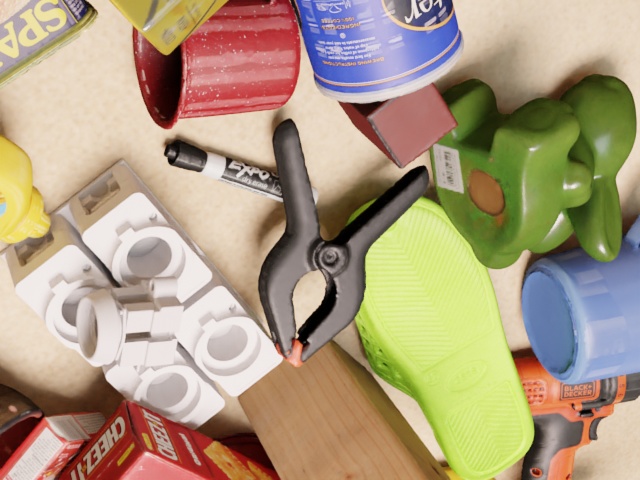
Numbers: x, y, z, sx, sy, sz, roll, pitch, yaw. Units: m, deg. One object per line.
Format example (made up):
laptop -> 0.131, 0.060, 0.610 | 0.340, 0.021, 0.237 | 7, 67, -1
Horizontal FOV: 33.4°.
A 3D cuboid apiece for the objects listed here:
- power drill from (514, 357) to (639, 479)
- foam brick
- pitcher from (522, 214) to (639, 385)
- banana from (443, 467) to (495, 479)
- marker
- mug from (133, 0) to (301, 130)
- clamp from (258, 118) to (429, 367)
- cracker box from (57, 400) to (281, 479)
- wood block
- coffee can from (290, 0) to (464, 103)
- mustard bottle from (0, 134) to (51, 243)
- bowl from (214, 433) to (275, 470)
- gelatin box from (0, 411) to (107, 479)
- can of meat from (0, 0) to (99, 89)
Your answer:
power drill -> 0.245, 0.187, 0.973 | 0.184, 0.057, 0.188 | -3, 104, -10
foam brick -> 0.048, -0.096, 0.740 | 0.053, 0.078, 0.051 | -38, 127, 1
pitcher -> 0.300, 0.035, 0.904 | 0.242, 0.149, 0.145 | -11, 163, -15
banana -> 0.089, 0.243, 0.972 | 0.197, 0.037, 0.070 | -8, 117, -21
marker -> -0.055, -0.046, 0.756 | 0.120, 0.020, 0.020 | 17, 108, -31
mug -> -0.061, -0.127, 0.661 | 0.081, 0.093, 0.117 | -9, 142, -26
clamp -> -0.005, 0.001, 0.758 | 0.120, 0.039, 0.171 | 26, 86, -12
cracker box -> -0.105, 0.231, 0.785 | 0.213, 0.072, 0.164 | 35, 99, -35
wood block -> 0.028, 0.167, 0.798 | 0.090, 0.206, 0.090 | -44, 125, 3
coffee can -> 0.026, -0.173, 0.672 | 0.102, 0.103, 0.140 | -26, 124, -10
mustard bottle -> -0.229, -0.043, 0.631 | 0.096, 0.058, 0.191 | -13, 153, 24
bowl -> -0.070, 0.242, 0.887 | 0.162, 0.055, 0.162 | -11, 121, -19
gelatin box -> -0.192, 0.162, 0.774 | 0.073, 0.030, 0.089 | -49, 165, 5
can of meat -> -0.195, -0.140, 0.617 | 0.102, 0.057, 0.084 | -35, 123, -4
